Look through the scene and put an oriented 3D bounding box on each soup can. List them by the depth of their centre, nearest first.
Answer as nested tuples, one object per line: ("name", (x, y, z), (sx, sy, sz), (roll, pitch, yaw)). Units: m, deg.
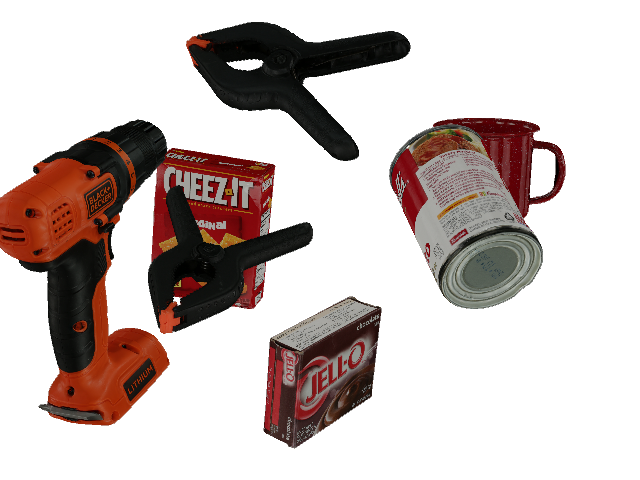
("soup can", (0.091, -0.015, 0.671), (0.068, 0.069, 0.102), (0, 43, -20))

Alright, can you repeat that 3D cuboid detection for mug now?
("mug", (0.157, -0.061, 0.945), (0.117, 0.081, 0.093), (4, 15, 13))

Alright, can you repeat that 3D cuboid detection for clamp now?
("clamp", (-0.018, -0.135, 0.823), (0.172, 0.120, 0.039), (26, -31, 20))
("clamp", (-0.121, 0.016, 1.072), (0.165, 0.036, 0.209), (20, 38, 16))

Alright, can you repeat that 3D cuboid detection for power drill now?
("power drill", (-0.155, 0.020, 0.759), (0.057, 0.188, 0.184), (4, 25, 22))

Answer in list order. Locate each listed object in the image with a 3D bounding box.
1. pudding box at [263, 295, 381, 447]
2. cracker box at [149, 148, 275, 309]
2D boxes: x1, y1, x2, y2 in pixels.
("pudding box", (0.002, 0.106, 0.884), (0.039, 0.090, 0.113), (21, 29, 30))
("cracker box", (-0.162, -0.016, 1.579), (0.164, 0.214, 0.072), (10, 20, 10))
